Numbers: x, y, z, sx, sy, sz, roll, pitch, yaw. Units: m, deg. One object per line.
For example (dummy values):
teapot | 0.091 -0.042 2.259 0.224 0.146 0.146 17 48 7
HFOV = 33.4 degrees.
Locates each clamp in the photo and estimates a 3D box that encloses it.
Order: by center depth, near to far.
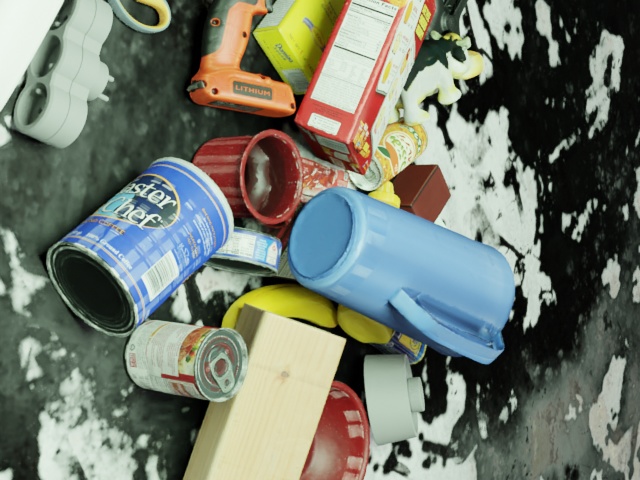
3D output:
clamp | 0.162 -0.285 1.377 0.120 0.039 0.171 -5 101 -40

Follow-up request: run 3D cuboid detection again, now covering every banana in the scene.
banana | -0.044 0.080 1.157 0.197 0.037 0.070 -13 119 -48

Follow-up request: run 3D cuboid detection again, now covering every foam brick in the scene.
foam brick | 0.118 -0.050 1.328 0.078 0.053 0.051 -54 130 -31

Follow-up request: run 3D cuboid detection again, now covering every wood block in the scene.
wood block | -0.058 0.177 1.051 0.090 0.090 0.206 21 86 -18

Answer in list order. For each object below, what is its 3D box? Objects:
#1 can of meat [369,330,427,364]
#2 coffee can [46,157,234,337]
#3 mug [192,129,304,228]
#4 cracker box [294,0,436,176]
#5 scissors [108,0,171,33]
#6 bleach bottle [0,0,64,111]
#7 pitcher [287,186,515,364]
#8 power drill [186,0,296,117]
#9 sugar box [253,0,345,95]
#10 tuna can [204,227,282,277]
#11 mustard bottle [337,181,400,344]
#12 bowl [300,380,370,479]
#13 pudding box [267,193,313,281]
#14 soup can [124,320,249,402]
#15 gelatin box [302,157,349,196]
can of meat | 0.097 0.093 1.306 0.083 0.058 0.102 38 64 -47
coffee can | -0.159 0.005 0.959 0.140 0.103 0.103 -46 125 -38
mug | -0.070 -0.055 1.079 0.117 0.082 0.093 53 54 -37
cracker box | 0.051 -0.191 1.143 0.164 0.072 0.213 42 70 -78
scissors | -0.202 -0.263 0.962 0.201 0.016 0.096 36 65 -45
bleach bottle | -0.260 -0.147 0.827 0.068 0.103 0.250 34 69 -44
pitcher | 0.088 0.038 1.112 0.242 0.149 0.145 23 72 -41
power drill | -0.055 -0.221 1.068 0.184 0.057 0.187 6 87 -22
sugar box | 0.002 -0.253 1.183 0.093 0.048 0.176 55 54 -36
tuna can | -0.082 0.011 1.066 0.086 0.086 0.034 22 74 -48
mustard bottle | 0.064 0.017 1.248 0.096 0.058 0.191 50 45 -55
bowl | -0.013 0.234 1.182 0.161 0.055 0.162 -3 95 -50
pudding box | -0.008 0.001 1.159 0.113 0.039 0.090 13 117 -47
soup can | -0.127 0.112 1.004 0.068 0.102 0.068 -3 94 -50
gelatin box | -0.007 -0.049 1.195 0.089 0.030 0.073 14 82 -49
